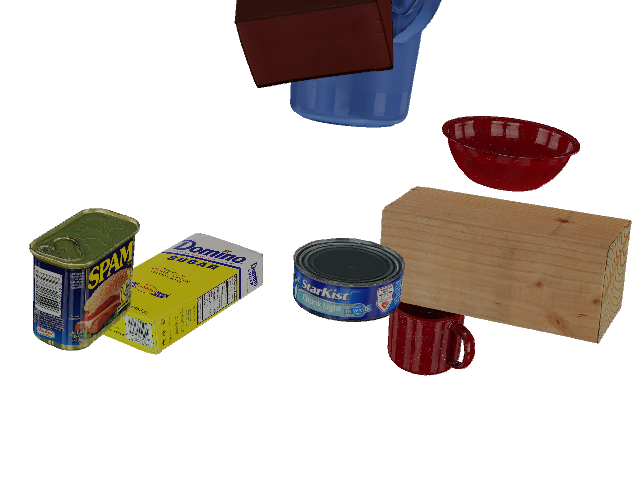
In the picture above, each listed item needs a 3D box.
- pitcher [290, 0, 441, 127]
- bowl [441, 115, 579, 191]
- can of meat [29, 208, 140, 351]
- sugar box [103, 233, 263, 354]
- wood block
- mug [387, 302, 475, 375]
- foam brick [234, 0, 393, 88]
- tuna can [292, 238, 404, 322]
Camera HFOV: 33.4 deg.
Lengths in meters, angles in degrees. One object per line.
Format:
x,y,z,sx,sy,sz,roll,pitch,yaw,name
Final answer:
0.043,-0.224,0.930,0.145,0.243,0.149,7,15,7,pitcher
0.220,-0.099,1.257,0.162,0.055,0.162,5,23,-2,bowl
-0.197,0.032,0.891,0.057,0.084,0.102,17,27,16,can of meat
-0.146,0.049,1.092,0.093,0.048,0.175,17,33,28,sugar box
0.166,0.017,0.974,0.206,0.090,0.090,11,22,25,wood block
0.125,0.099,1.173,0.093,0.081,0.117,-24,40,-35,mug
-0.002,-0.122,0.572,0.078,0.053,0.051,-7,-35,12,foam brick
0.021,0.030,0.822,0.086,0.034,0.086,3,23,-1,tuna can
